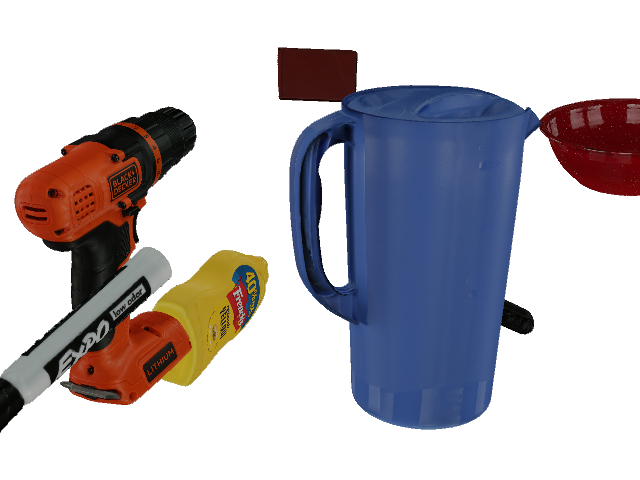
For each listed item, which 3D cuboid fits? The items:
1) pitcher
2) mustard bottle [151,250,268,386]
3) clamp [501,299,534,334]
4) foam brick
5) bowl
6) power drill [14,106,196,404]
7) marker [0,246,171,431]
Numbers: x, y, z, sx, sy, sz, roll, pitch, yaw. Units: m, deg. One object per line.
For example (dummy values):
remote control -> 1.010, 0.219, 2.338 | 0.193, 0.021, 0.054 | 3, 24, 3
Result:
pitcher -> 0.069, 0.012, 0.784 | 0.149, 0.243, 0.144 | 9, 20, 22
mustard bottle -> -0.106, 0.064, 1.107 | 0.058, 0.096, 0.191 | 12, 29, 21
clamp -> 0.127, 0.048, 1.046 | 0.120, 0.039, 0.171 | -5, 44, -26
foam brick -> -0.004, -0.166, 1.073 | 0.078, 0.051, 0.053 | 1, 12, -5
bowl -> 0.282, -0.083, 0.979 | 0.162, 0.055, 0.162 | -3, 24, 1
power drill -> -0.140, 0.008, 0.774 | 0.057, 0.188, 0.184 | 7, 26, 26
marker -> -0.108, 0.044, 0.453 | 0.020, 0.020, 0.121 | 0, 34, 42
